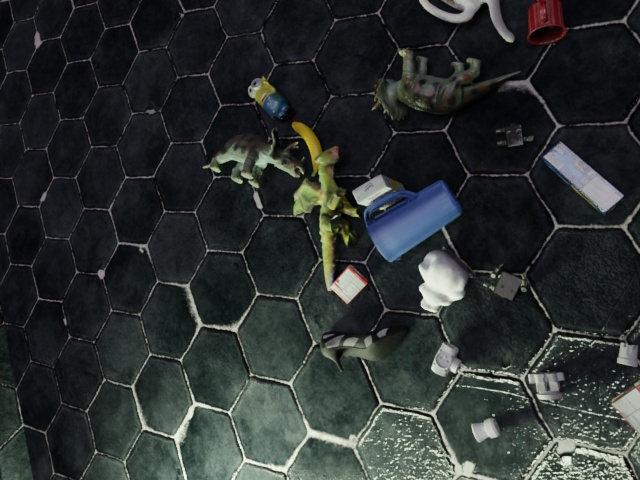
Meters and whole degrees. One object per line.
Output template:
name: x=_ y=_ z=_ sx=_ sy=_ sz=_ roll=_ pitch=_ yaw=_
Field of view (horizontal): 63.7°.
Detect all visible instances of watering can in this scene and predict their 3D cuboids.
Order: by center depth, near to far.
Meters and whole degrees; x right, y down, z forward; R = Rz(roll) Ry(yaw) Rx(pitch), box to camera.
watering can: x=0.426 y=-0.680 z=1.392 sx=0.352 sy=0.103 sz=0.223 roll=39 pitch=100 yaw=27

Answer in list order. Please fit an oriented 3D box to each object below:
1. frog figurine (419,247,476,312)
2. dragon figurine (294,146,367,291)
frog figurine: x=0.310 y=0.108 z=1.335 sx=0.138 sy=0.122 sz=0.159 roll=41 pitch=91 yaw=6
dragon figurine: x=0.005 y=-0.078 z=1.544 sx=0.246 sy=0.122 sz=0.405 roll=32 pitch=112 yaw=45
